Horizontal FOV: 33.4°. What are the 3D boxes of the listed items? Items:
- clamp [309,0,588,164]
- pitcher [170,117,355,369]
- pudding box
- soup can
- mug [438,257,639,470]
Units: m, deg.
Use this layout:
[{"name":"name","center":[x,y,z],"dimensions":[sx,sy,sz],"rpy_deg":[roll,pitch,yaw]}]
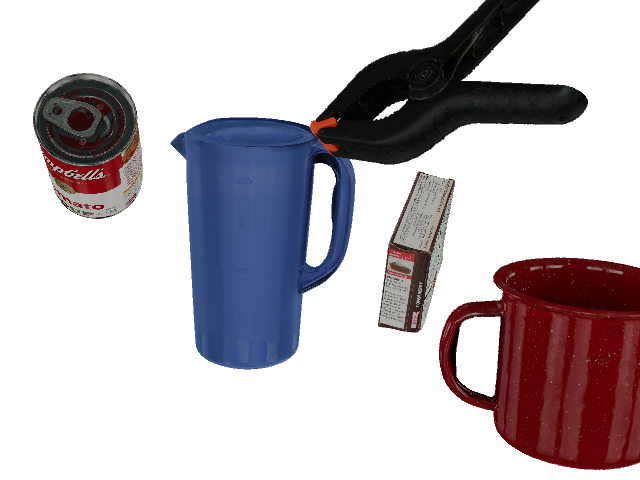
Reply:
[{"name":"clamp","center":[0.078,-0.087,0.650],"dimensions":[0.172,0.120,0.039],"rpy_deg":[-30,-48,15]},{"name":"pitcher","center":[-0.062,0.003,1.075],"dimensions":[0.144,0.243,0.149],"rpy_deg":[-9,21,-30]},{"name":"pudding box","center":[0.082,0.009,0.902],"dimensions":[0.039,0.090,0.113],"rpy_deg":[11,38,10]},{"name":"soup can","center":[-0.161,-0.064,0.750],"dimensions":[0.068,0.068,0.102],"rpy_deg":[0,-20,-7]},{"name":"mug","center":[0.117,0.059,0.525],"dimensions":[0.117,0.081,0.093],"rpy_deg":[2,15,0]}]
